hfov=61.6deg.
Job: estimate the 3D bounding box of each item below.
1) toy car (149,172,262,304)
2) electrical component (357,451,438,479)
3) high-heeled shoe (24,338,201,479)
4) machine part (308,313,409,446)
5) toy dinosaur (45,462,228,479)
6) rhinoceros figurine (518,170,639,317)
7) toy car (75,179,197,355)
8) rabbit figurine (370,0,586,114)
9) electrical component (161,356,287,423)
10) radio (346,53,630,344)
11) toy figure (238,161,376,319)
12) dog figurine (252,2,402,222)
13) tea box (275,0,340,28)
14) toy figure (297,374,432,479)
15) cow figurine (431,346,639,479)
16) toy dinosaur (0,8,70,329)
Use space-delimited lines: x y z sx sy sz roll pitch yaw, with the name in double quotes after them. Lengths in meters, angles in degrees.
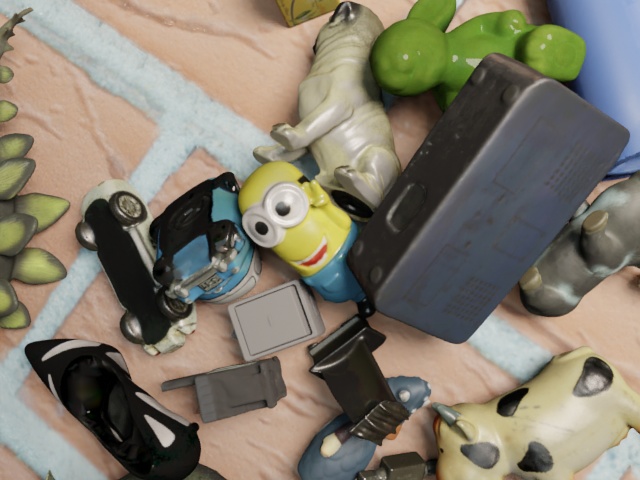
-0.103 0.010 0.546 0.109 0.162 0.102 -34 125 7 "toy car"
0.077 0.242 0.526 0.094 0.021 0.063 0 106 -24 "electrical component"
-0.226 0.166 0.535 0.249 0.145 0.086 20 87 9 "high-heeled shoe"
0.036 0.129 0.514 0.084 0.139 0.039 -30 124 1 "machine part"
-0.170 0.293 0.535 0.405 0.131 0.192 -24 82 0 "toy dinosaur"
0.260 0.003 0.483 0.112 0.073 0.190 40 112 -19 "rhinoceros figurine"
-0.199 0.029 0.585 0.073 0.056 0.201 -33 81 22 "toy car"
0.126 -0.172 0.499 0.170 0.121 0.159 5 45 -17 "rabbit figurine"
-0.099 0.155 0.550 0.119 0.075 0.047 -14 82 2 "electrical component"
0.132 -0.027 0.453 0.131 0.073 0.229 21 111 -32 "radio"
-0.004 0.001 0.523 0.180 0.089 0.082 40 88 -25 "toy figure"
0.046 -0.130 0.550 0.172 0.121 0.190 40 72 -22 "dog figurine"
-0.039 -0.332 0.574 0.068 0.098 0.169 -18 84 8 "tea box"
0.044 0.185 0.530 0.154 0.064 0.058 -46 77 3 "toy figure"
0.190 0.172 0.496 0.195 0.085 0.127 -37 74 0 "cow figurine"
-0.392 -0.024 0.605 0.199 0.105 0.470 2 94 2 "toy dinosaur"
